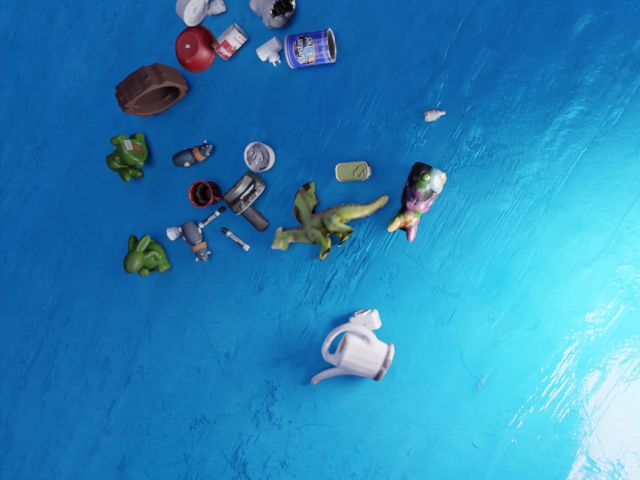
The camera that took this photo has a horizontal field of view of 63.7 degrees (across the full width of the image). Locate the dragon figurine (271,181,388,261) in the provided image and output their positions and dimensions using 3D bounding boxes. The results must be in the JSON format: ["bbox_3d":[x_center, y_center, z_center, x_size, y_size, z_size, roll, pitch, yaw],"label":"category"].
[{"bbox_3d":[0.005,-0.084,1.667,0.407,0.122,0.245,-42,76,15],"label":"dragon figurine"}]

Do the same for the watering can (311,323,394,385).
[{"bbox_3d":[0.106,0.394,1.677,0.224,0.106,0.340,21,129,-2],"label":"watering can"}]

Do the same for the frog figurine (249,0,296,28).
[{"bbox_3d":[-0.158,-0.751,1.655,0.160,0.123,0.136,20,115,50],"label":"frog figurine"}]
